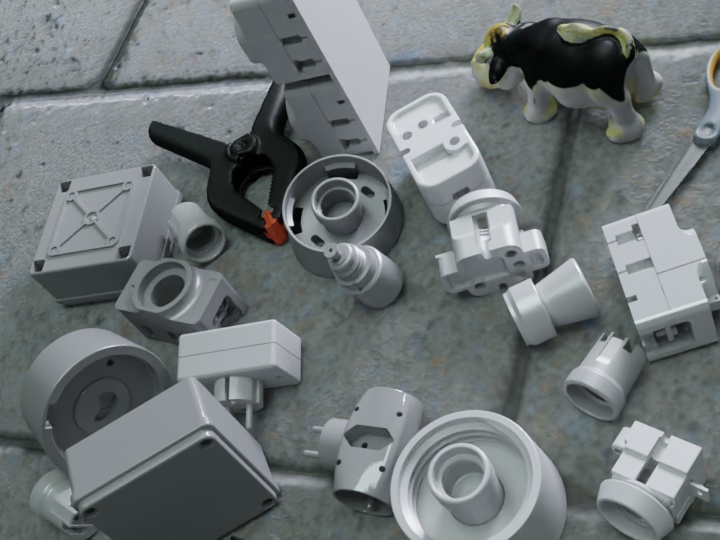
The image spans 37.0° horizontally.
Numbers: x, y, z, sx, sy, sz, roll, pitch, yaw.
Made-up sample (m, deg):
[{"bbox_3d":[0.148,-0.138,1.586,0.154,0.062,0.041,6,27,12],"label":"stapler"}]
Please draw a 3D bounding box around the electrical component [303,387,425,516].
[{"bbox_3d":[-0.002,0.123,0.744,0.079,0.043,0.077,3,58,29],"label":"electrical component"}]

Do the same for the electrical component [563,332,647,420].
[{"bbox_3d":[0.162,0.069,0.706,0.040,0.040,0.046,21,62,36],"label":"electrical component"}]

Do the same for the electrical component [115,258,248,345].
[{"bbox_3d":[-0.148,0.027,0.880,0.089,0.055,0.050,9,61,31],"label":"electrical component"}]

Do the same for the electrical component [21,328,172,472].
[{"bbox_3d":[-0.207,0.097,0.827,0.060,0.108,0.108,27,71,45],"label":"electrical component"}]

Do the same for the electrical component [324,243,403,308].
[{"bbox_3d":[0.000,0.000,0.816,0.040,0.078,0.040,-16,59,30],"label":"electrical component"}]

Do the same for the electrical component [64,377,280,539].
[{"bbox_3d":[-0.130,0.144,0.749,0.109,0.108,0.056,-31,45,3],"label":"electrical component"}]

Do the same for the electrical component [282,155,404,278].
[{"bbox_3d":[-0.014,-0.043,0.877,0.099,0.064,0.099,-5,63,11],"label":"electrical component"}]

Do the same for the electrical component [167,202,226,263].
[{"bbox_3d":[-0.144,-0.034,0.936,0.040,0.040,0.046,-40,43,-5],"label":"electrical component"}]

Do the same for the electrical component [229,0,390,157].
[{"bbox_3d":[-0.040,-0.191,0.902,0.060,0.186,0.105,-8,53,21],"label":"electrical component"}]

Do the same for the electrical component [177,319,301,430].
[{"bbox_3d":[-0.092,0.086,0.816,0.083,0.047,0.075,-10,65,20],"label":"electrical component"}]

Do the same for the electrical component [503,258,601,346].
[{"bbox_3d":[0.133,0.023,0.750,0.055,0.045,0.045,-26,49,8],"label":"electrical component"}]

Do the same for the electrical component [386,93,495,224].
[{"bbox_3d":[0.066,-0.086,0.855,0.054,0.059,0.095,-28,48,5],"label":"electrical component"}]

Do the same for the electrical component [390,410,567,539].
[{"bbox_3d":[0.071,0.141,0.683,0.108,0.060,0.108,-14,51,17],"label":"electrical component"}]

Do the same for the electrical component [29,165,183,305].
[{"bbox_3d":[-0.225,-0.031,0.962,0.109,0.056,0.108,-8,53,21],"label":"electrical component"}]

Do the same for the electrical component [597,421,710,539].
[{"bbox_3d":[0.175,0.130,0.650,0.066,0.048,0.055,21,60,36],"label":"electrical component"}]

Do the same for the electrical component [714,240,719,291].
[{"bbox_3d":[0.255,0.002,0.706,0.043,0.043,0.062,4,59,29],"label":"electrical component"}]

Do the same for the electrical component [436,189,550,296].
[{"bbox_3d":[0.095,-0.022,0.795,0.078,0.058,0.057,-17,53,14],"label":"electrical component"}]

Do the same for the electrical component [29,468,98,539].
[{"bbox_3d":[-0.221,0.178,0.816,0.046,0.040,0.040,24,69,32],"label":"electrical component"}]

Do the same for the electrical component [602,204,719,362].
[{"bbox_3d":[0.205,0.007,0.722,0.056,0.050,0.089,-19,50,13],"label":"electrical component"}]
